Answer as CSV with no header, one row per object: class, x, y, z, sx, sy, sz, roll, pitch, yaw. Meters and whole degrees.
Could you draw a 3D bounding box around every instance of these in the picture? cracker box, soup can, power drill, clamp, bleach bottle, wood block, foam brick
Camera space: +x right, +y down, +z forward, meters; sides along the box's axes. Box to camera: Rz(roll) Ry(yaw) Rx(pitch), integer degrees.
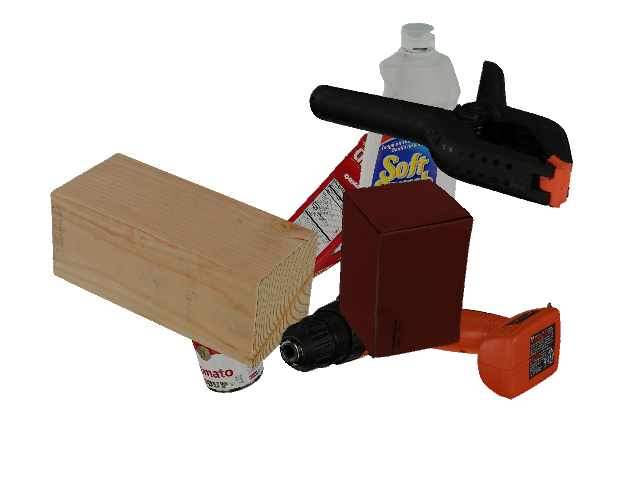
cracker box,0.046,-0.051,1.257,0.214,0.072,0.163,-47,-10,35
soup can,-0.105,0.103,1.147,0.068,0.102,0.068,-11,25,5
power drill,0.084,0.078,0.860,0.188,0.057,0.184,9,16,35
clamp,0.095,-0.077,0.743,0.164,0.036,0.210,-9,30,-17
bleach bottle,0.081,-0.084,1.029,0.103,0.251,0.068,8,29,15
wood block,-0.116,0.013,0.892,0.206,0.090,0.090,22,36,22
foam brick,0.043,0.014,0.561,0.053,0.078,0.051,-8,31,-18
